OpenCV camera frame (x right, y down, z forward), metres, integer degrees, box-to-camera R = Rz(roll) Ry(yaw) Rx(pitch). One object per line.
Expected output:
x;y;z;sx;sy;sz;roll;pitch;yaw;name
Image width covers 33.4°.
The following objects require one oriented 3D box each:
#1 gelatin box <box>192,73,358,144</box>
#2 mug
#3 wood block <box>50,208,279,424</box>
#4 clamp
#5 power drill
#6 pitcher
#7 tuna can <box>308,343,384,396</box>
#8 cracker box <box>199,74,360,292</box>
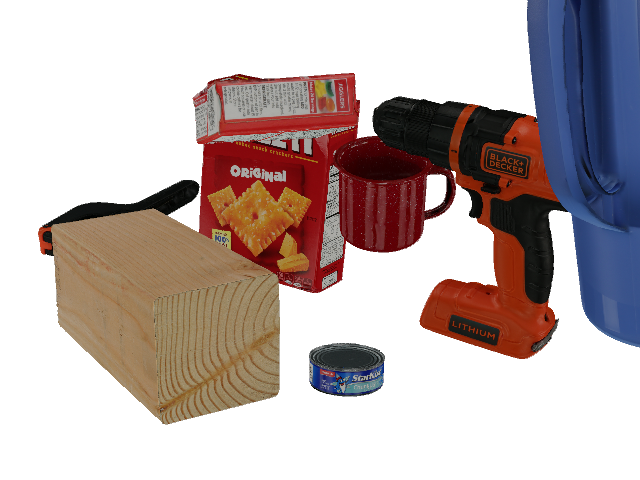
-0.027;-0.070;0.574;0.073;0.030;0.089;-5;3;-13;gelatin box
0.070;-0.043;1.011;0.117;0.081;0.093;-5;33;-7;mug
-0.118;0.047;0.777;0.090;0.090;0.206;-10;19;-30;wood block
-0.186;-0.017;1.042;0.171;0.039;0.120;0;33;-9;clamp
0.120;-0.012;0.817;0.185;0.188;0.057;18;34;28;power drill
0.182;-0.064;0.564;0.149;0.243;0.145;-6;22;6;pitcher
0.029;0.146;1.204;0.086;0.034;0.086;1;14;0;tuna can
-0.051;-0.064;1.193;0.164;0.214;0.072;16;23;27;cracker box
